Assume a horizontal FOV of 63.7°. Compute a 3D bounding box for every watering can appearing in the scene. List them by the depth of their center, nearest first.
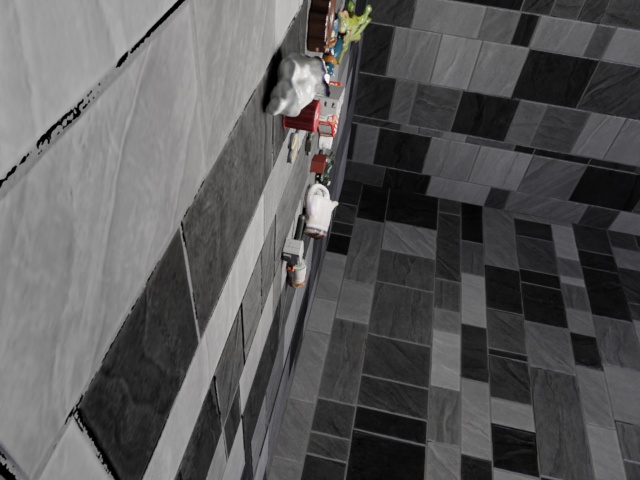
[{"bbox_3d":[0.007,-0.109,2.173,0.345,0.104,0.226,28,71,-68],"label":"watering can"}]

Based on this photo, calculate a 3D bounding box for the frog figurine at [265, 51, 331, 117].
[{"bbox_3d":[-0.066,-0.326,1.112,0.161,0.123,0.135,-39,171,-17],"label":"frog figurine"}]

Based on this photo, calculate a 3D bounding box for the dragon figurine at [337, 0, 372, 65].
[{"bbox_3d":[0.111,-0.837,2.125,0.244,0.122,0.407,-61,172,-6],"label":"dragon figurine"}]
